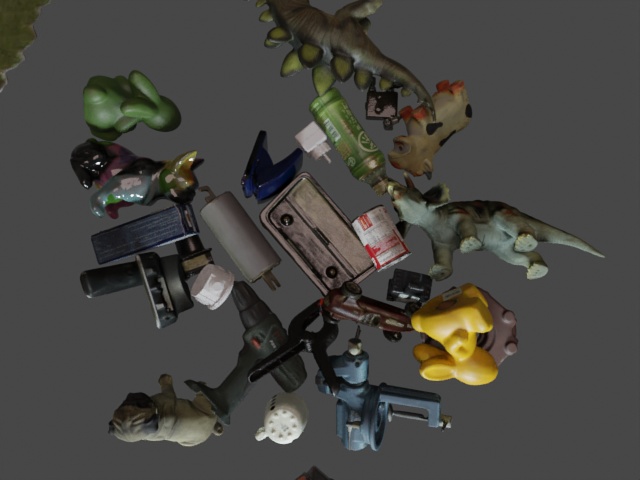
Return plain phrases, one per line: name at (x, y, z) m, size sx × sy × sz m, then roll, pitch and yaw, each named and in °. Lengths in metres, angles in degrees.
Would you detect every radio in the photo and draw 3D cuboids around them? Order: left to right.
radio at (-0.002, -0.003, 1.022) m, size 0.131 × 0.073 × 0.229 m, roll -41°, pitch 87°, yaw 0°

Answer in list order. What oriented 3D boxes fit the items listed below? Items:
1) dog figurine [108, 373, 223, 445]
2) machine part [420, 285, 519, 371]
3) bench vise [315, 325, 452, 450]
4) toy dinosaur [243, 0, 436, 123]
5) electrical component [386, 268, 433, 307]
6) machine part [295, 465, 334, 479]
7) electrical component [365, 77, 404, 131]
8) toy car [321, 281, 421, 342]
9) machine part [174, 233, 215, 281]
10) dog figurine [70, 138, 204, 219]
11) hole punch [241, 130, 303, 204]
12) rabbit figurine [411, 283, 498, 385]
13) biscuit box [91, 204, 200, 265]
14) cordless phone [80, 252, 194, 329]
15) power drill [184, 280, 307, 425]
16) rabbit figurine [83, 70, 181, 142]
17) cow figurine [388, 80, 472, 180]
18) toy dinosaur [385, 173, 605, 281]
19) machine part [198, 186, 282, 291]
dog figurine at (-0.266, 0.327, 0.959) m, size 0.172 × 0.190 × 0.121 m, roll 11°, pitch 88°, yaw 1°
machine part at (0.282, 0.174, 1.016) m, size 0.179 × 0.056 × 0.179 m, roll 0°, pitch 87°, yaw 3°
bench vise at (0.117, 0.286, 0.974) m, size 0.241 × 0.129 × 0.223 m, roll 5°, pitch 95°, yaw 19°
toy dinosaur at (0.029, -0.366, 0.995) m, size 0.472 × 0.105 × 0.198 m, roll 28°, pitch 76°, yaw 14°
electrical component at (0.166, 0.084, 0.989) m, size 0.075 × 0.119 × 0.048 m, roll 10°, pitch 69°, yaw 5°
machine part at (-0.052, 0.509, 0.938) m, size 0.087 × 0.201 × 0.201 m, roll 40°, pitch 90°, yaw 5°
electrical component at (0.128, -0.266, 1.045) m, size 0.078 × 0.045 × 0.102 m, roll 8°, pitch 88°, yaw 1°
toy car at (0.099, 0.137, 0.981) m, size 0.202 × 0.053 × 0.089 m, roll 22°, pitch 124°, yaw -21°
machine part at (-0.258, 0.003, 1.050) m, size 0.084 × 0.039 × 0.139 m, roll -24°, pitch 89°, yaw 9°
dog figurine at (-0.336, -0.135, 1.027) m, size 0.219 × 0.108 × 0.191 m, roll -25°, pitch 84°, yaw -4°
hole punch at (-0.090, -0.125, 1.007) m, size 0.092 × 0.142 × 0.115 m, roll 22°, pitch 77°, yaw -2°
rabbit figurine at (0.243, 0.186, 0.938) m, size 0.162 × 0.122 × 0.173 m, roll -29°, pitch 104°, yaw 5°
biscuit box at (-0.332, -0.011, 1.015) m, size 0.203 × 0.059 × 0.062 m, roll -17°, pitch 90°, yaw 16°
cordless phone at (-0.333, 0.099, 0.972) m, size 0.089 × 0.184 × 0.146 m, roll -19°, pitch 87°, yaw 33°
power drill at (-0.150, 0.219, 1.001) m, size 0.207 × 0.086 × 0.232 m, roll -42°, pitch 93°, yaw -26°
rabbit figurine at (-0.349, -0.259, 1.021) m, size 0.170 × 0.159 × 0.121 m, roll 8°, pitch 78°, yaw -13°
cow figurine at (0.207, -0.200, 1.015) m, size 0.195 × 0.086 × 0.127 m, roll -39°, pitch 113°, yaw -12°
toy dinosaur at (0.297, -0.025, 0.989) m, size 0.405 × 0.131 × 0.192 m, roll 5°, pitch 43°, yaw -14°
machine part at (-0.152, -0.005, 1.027) m, size 0.079 × 0.079 × 0.243 m, roll -37°, pitch 86°, yaw 0°
